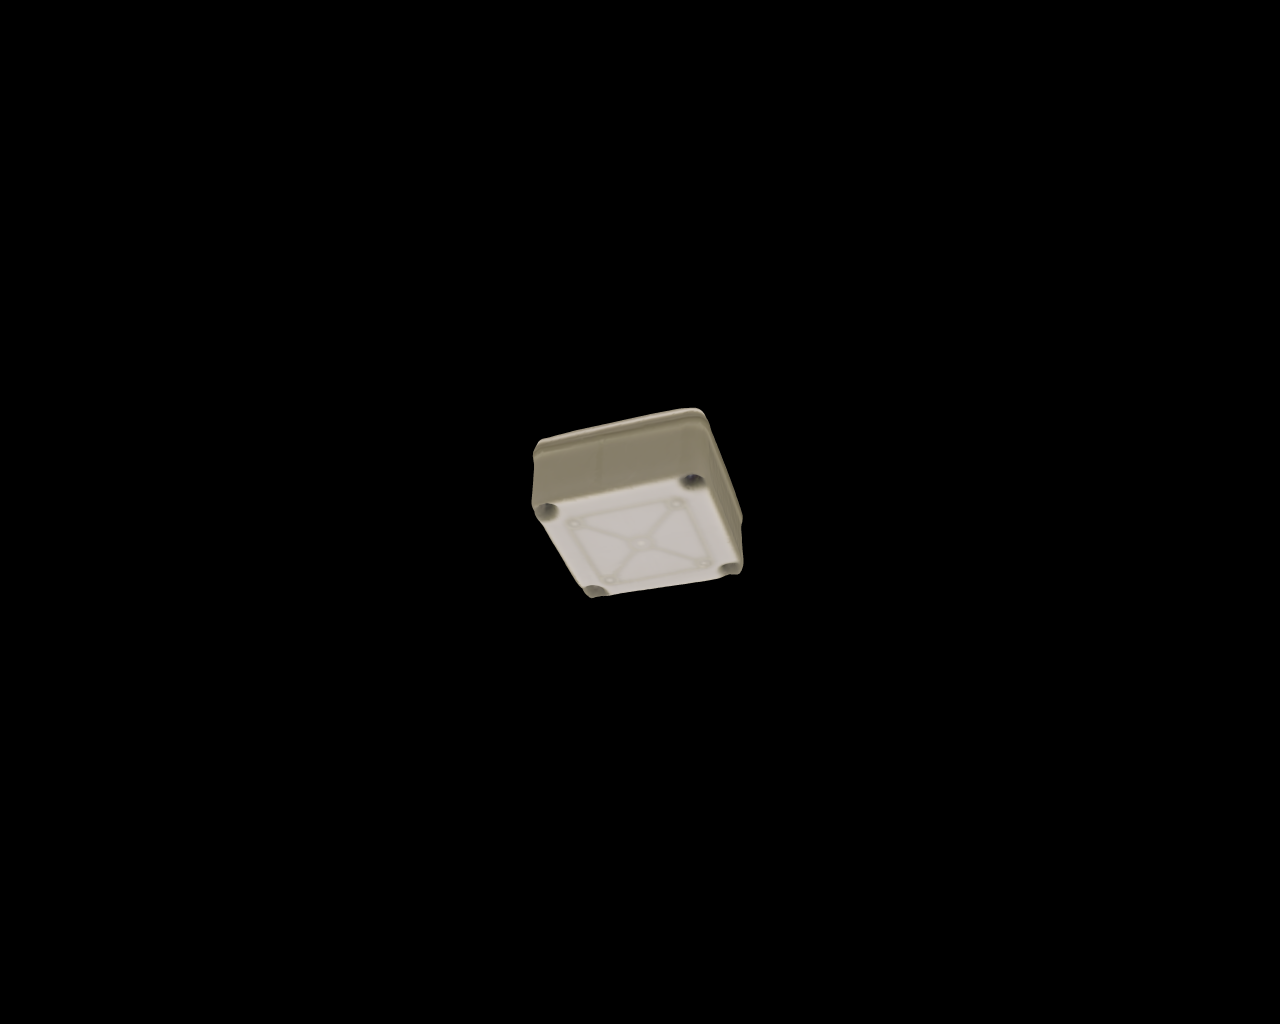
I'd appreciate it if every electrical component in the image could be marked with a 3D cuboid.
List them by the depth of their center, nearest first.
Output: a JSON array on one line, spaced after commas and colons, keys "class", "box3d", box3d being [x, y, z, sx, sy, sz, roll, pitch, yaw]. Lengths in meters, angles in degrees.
[{"class": "electrical component", "box3d": [0.001, -0.003, 0.650, 0.109, 0.056, 0.108, -11, -39, 13]}]
